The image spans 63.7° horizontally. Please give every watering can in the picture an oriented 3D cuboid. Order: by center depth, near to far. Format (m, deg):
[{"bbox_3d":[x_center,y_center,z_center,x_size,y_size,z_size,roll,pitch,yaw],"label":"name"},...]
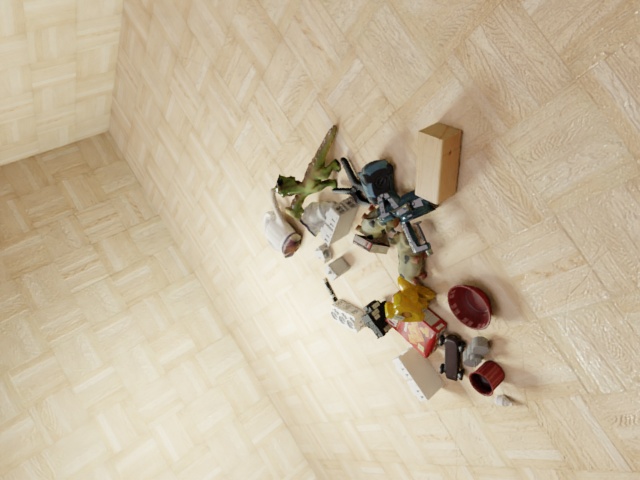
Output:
[{"bbox_3d":[-0.180,-0.058,2.338,0.227,0.105,0.339,43,145,25],"label":"watering can"}]

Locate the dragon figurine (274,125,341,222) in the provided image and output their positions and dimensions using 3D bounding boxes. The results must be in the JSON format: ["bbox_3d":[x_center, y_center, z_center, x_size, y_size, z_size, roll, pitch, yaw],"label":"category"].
[{"bbox_3d":[-0.057,-0.233,1.910,0.124,0.245,0.400,45,147,32],"label":"dragon figurine"}]

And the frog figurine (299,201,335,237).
[{"bbox_3d":[0.006,-0.104,2.073,0.157,0.122,0.140,-43,61,20],"label":"frog figurine"}]
